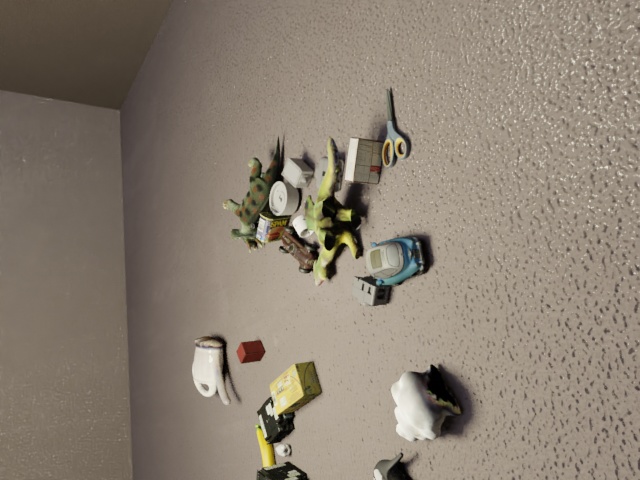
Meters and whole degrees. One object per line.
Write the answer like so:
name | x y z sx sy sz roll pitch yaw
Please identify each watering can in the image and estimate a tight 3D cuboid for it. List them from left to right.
watering can | -0.408 0.487 1.957 0.347 0.104 0.225 -1 85 55

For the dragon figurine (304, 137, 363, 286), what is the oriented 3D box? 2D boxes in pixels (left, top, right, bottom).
dragon figurine | 0.004 -0.071 1.406 0.243 0.122 0.408 11 106 62

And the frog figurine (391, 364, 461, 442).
frog figurine | 0.200 0.360 1.092 0.139 0.123 0.157 50 117 21
